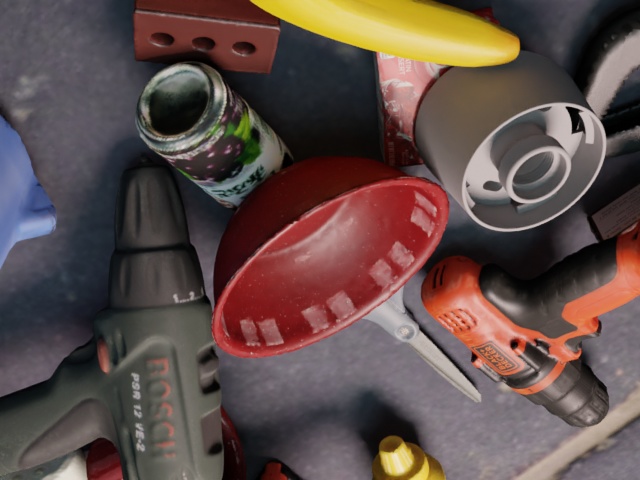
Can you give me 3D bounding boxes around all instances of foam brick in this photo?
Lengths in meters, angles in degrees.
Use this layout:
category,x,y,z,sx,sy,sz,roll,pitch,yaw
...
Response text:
category,x,y,z,sx,sy,sz,roll,pitch,yaw
foam brick,-0.061,-0.127,0.576,0.078,0.051,0.053,5,161,-7

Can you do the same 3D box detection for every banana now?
category,x,y,z,sx,sy,sz,roll,pitch,yaw
banana,0.022,-0.120,0.547,0.197,0.070,0.037,11,93,-45

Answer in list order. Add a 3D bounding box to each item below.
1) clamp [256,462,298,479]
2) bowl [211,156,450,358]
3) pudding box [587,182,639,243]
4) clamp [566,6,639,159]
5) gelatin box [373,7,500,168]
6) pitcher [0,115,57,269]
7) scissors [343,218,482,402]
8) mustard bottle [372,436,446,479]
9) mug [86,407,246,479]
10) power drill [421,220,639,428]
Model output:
category,x,y,z,sx,sy,sz,roll,pitch,yaw
clamp,-0.018,0.252,0.862,0.120,0.039,0.171,2,126,-1
bowl,-0.004,0.001,0.639,0.162,0.055,0.162,-26,152,-15
pudding box,0.249,-0.010,0.703,0.114,0.039,0.090,-36,119,18
clamp,0.219,-0.125,0.620,0.210,0.036,0.164,-34,121,21
gelatin box,0.071,-0.090,0.638,0.073,0.030,0.089,-7,126,0
pitcher,-0.256,0.024,0.563,0.149,0.242,0.145,-20,123,18
scissors,0.065,0.044,0.740,0.201,0.016,0.096,29,118,-22
mustard bottle,0.080,0.219,0.813,0.058,0.096,0.191,-18,124,7
mug,-0.105,0.168,0.771,0.082,0.093,0.117,-27,129,20
power drill,0.186,0.054,0.697,0.184,0.057,0.188,38,136,-28
